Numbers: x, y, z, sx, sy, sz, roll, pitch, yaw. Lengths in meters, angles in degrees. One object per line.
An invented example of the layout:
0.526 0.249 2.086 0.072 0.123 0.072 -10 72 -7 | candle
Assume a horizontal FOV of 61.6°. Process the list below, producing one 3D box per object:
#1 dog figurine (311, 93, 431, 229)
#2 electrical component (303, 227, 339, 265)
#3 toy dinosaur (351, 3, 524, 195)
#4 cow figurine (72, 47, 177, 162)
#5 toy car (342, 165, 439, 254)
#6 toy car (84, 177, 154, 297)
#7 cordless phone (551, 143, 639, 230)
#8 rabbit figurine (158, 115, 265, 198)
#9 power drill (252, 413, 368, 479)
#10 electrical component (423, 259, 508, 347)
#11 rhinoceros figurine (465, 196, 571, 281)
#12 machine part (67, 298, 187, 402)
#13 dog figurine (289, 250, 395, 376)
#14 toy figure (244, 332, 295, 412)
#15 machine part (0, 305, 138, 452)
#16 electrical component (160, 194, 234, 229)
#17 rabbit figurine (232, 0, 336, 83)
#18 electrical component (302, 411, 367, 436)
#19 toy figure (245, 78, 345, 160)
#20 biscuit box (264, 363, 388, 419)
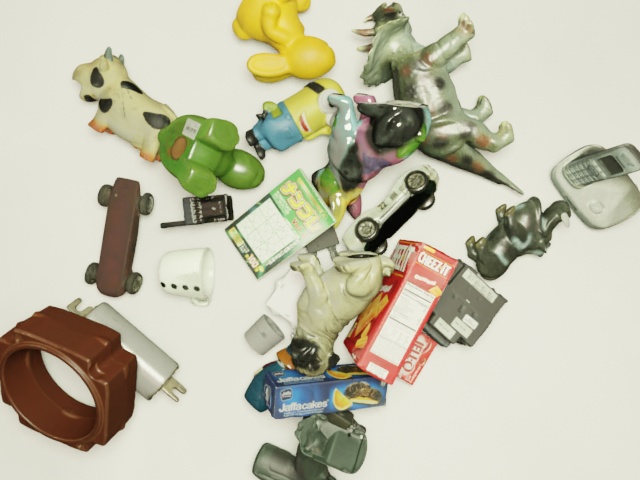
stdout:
0.074 -0.120 0.865 0.192 0.108 0.219 19 117 28 | dog figurine
-0.002 -0.003 0.937 0.063 0.021 0.094 -18 92 -2 | electrical component
0.193 -0.224 0.901 0.192 0.131 0.404 -23 96 10 | toy dinosaur
-0.323 -0.228 0.891 0.195 0.085 0.127 33 95 0 | cow figurine
0.124 -0.047 0.914 0.202 0.073 0.056 -44 56 -2 | toy car
-0.336 -0.003 0.908 0.089 0.053 0.202 11 94 8 | toy car
0.483 -0.094 0.876 0.089 0.184 0.146 -38 92 -6 | cordless phone
-0.173 -0.123 0.875 0.159 0.170 0.121 18 88 39 | rabbit figurine
0.011 0.377 0.875 0.232 0.207 0.086 24 48 4 | power drill
0.234 0.116 0.923 0.115 0.058 0.134 44 80 0 | electrical component
0.345 -0.008 0.926 0.190 0.073 0.112 -39 91 -1 | rhinoceros figurine
-0.323 0.185 0.898 0.243 0.079 0.079 42 89 -3 | machine part
0.034 0.118 0.850 0.172 0.121 0.190 -3 98 18 | dog figurine
-0.065 0.222 0.920 0.064 0.058 0.154 43 84 -8 | toy figure
-0.397 0.219 0.843 0.202 0.087 0.200 18 117 9 | machine part
-0.207 -0.048 0.903 0.119 0.075 0.047 -5 92 0 | electrical component
-0.055 -0.330 0.883 0.162 0.122 0.173 -44 93 4 | rabbit figurine
0.018 0.321 0.921 0.102 0.045 0.078 40 122 -6 | electrical component
-0.040 -0.208 0.904 0.180 0.082 0.089 -27 65 4 | toy figure
0.011 0.246 0.886 0.203 0.063 0.059 -1 103 -22 | biscuit box
